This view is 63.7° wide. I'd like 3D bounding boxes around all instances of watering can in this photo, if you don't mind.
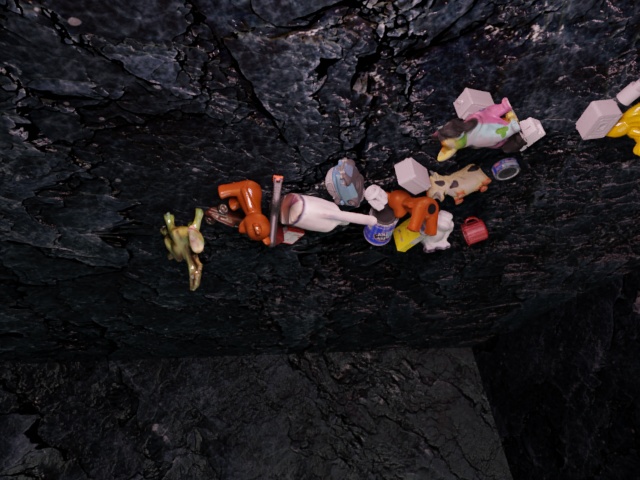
[{"bbox_3d":[0.005,-0.081,1.601,0.224,0.104,0.347,11,176,-29],"label":"watering can"}]

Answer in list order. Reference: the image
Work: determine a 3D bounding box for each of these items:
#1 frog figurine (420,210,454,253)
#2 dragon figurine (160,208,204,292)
[{"bbox_3d":[0.440,-0.046,1.960,0.137,0.125,0.156,0,115,-2],"label":"frog figurine"},{"bbox_3d":[-0.432,0.051,1.636,0.122,0.247,0.401,-3,150,-25],"label":"dragon figurine"}]
